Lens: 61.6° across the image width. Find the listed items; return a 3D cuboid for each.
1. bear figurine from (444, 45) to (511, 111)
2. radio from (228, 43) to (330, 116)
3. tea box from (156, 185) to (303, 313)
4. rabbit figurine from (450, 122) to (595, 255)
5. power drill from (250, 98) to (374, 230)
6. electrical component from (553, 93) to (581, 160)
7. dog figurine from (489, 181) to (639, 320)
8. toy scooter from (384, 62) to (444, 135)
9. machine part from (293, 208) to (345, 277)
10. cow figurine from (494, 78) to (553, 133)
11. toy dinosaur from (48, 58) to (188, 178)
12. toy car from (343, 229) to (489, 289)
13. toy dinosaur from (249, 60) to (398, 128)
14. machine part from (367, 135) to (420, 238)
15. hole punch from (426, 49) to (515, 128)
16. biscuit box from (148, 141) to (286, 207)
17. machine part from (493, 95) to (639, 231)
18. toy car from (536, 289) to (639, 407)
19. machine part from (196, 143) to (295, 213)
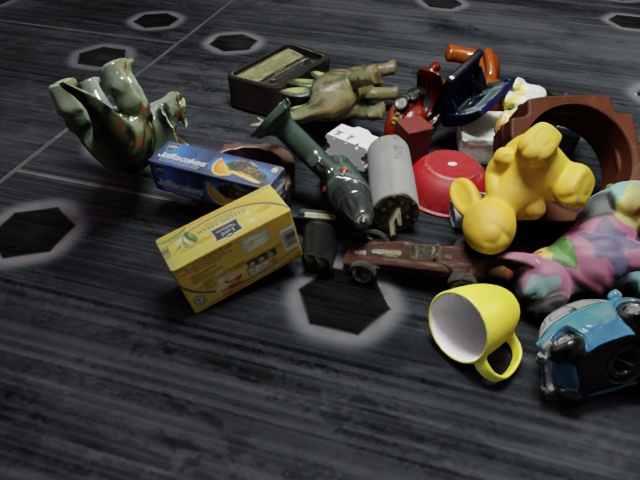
[{"bbox_3d":[0.325,-0.314,1.118,0.132,0.120,0.196,4,46,9],"label":"bear figurine"},{"bbox_3d":[-0.082,-0.353,1.179,0.131,0.073,0.229,23,46,23],"label":"radio"},{"bbox_3d":[-0.117,0.011,0.718,0.170,0.098,0.068,-27,48,-14],"label":"tea box"},{"bbox_3d":[0.245,-0.057,0.721,0.173,0.121,0.162,-54,24,-13],"label":"rabbit figurine"},{"bbox_3d":[-0.003,-0.120,0.818,0.207,0.086,0.232,36,15,-13],"label":"power drill"},{"bbox_3d":[0.457,-0.210,0.994,0.048,0.119,0.075,13,40,13],"label":"electrical component"},{"bbox_3d":[0.341,0.012,0.723,0.219,0.108,0.191,-1,73,5],"label":"dog figurine"},{"bbox_3d":[0.192,-0.266,1.041,0.075,0.135,0.184,31,50,28],"label":"toy scooter"},{"bbox_3d":[-0.002,-0.002,0.806,0.084,0.039,0.139,7,39,-6],"label":"machine part"},{"bbox_3d":[0.367,-0.220,0.952,0.098,0.068,0.167,23,46,14],"label":"cow figurine"},{"bbox_3d":[-0.300,-0.167,0.824,0.131,0.192,0.405,-25,21,5],"label":"toy dinosaur"},{"bbox_3d":[0.132,0.025,0.752,0.202,0.053,0.089,7,43,18],"label":"toy car"},{"bbox_3d":[0.031,-0.279,1.050,0.199,0.104,0.471,0,21,24],"label":"toy dinosaur"},{"bbox_3d":[0.117,-0.097,0.881,0.079,0.079,0.243,2,43,1],"label":"machine part"},{"bbox_3d":[0.273,-0.259,0.972,0.092,0.115,0.142,40,72,6],"label":"hole punch"},{"bbox_3d":[-0.154,-0.092,0.807,0.203,0.059,0.063,15,46,16],"label":"biscuit box"},{"bbox_3d":[0.384,-0.117,0.841,0.201,0.087,0.201,-3,80,-6],"label":"machine part"},{"bbox_3d":[0.318,0.122,0.634,0.162,0.109,0.103,-17,20,-4],"label":"toy car"},{"bbox_3d":[-0.124,-0.096,0.896,0.179,0.056,0.179,0,42,0],"label":"machine part"}]
